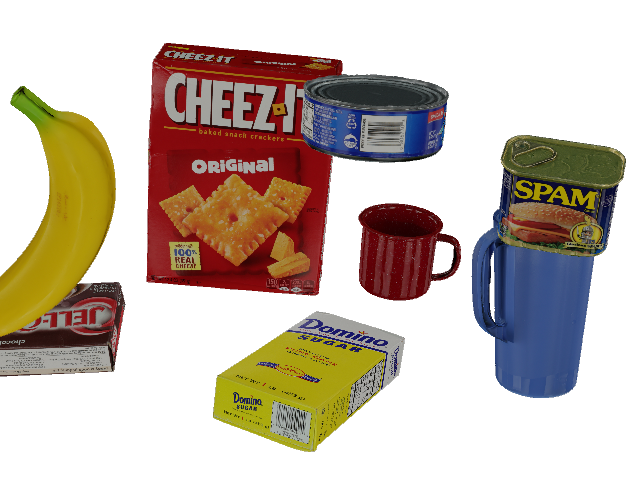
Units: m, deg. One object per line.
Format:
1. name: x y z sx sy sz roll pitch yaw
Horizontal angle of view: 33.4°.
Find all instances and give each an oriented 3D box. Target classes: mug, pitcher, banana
1. mug: 0.098 0.015 1.187 0.117 0.081 0.093 5 25 3
2. pitcher: 0.278 0.079 1.391 0.149 0.243 0.144 5 20 16
3. banana: -0.162 -0.006 0.630 0.069 0.198 0.037 18 36 -10

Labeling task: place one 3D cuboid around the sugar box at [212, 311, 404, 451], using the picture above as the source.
1. sugar box: -0.005 0.113 0.903 0.093 0.048 0.176 16 23 23

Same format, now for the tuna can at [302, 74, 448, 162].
1. tuna can: 0.032 -0.073 0.632 0.086 0.034 0.086 3 20 -1

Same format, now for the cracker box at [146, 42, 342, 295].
1. cracker box: -0.072 -0.061 0.971 0.164 0.214 0.072 6 23 0

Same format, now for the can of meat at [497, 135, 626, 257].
1. can of meat: 0.205 -0.037 0.925 0.102 0.084 0.057 10 41 14

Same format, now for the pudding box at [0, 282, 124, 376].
1. pudding box: -0.236 0.079 0.954 0.113 0.039 0.090 -4 33 -1
